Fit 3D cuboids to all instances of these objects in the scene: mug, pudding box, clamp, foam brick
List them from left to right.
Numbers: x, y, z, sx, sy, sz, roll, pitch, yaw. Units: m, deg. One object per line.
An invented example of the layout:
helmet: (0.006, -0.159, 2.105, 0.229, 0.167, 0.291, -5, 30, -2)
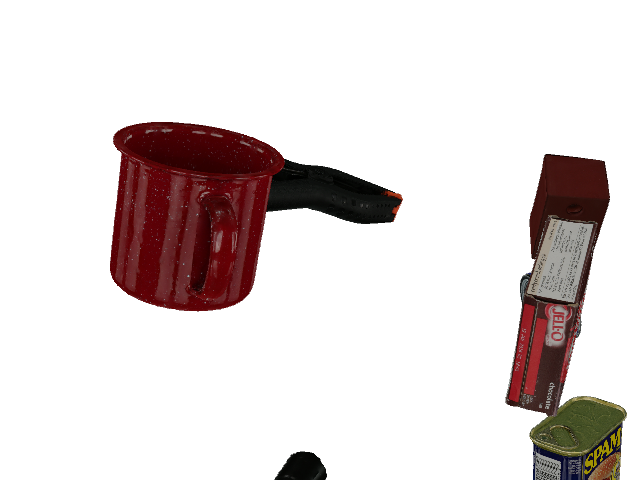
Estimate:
mug: (-0.067, -0.008, 0.579, 0.093, 0.081, 0.117, 1, 22, -24)
clamp: (-0.008, -0.049, 1.041, 0.209, 0.036, 0.165, 15, 20, -22)
pudding box: (0.156, 0.048, 0.716, 0.039, 0.090, 0.113, 12, 33, 13)
foam brick: (0.211, -0.026, 0.911, 0.053, 0.078, 0.051, 5, 45, 4)

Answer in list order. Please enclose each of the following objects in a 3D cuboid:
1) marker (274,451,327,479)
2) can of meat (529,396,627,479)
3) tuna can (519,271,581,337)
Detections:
marker: (-0.027, 0.118, 0.417, 0.020, 0.020, 0.121, 0, 20, 25)
can of meat: (0.235, 0.203, 0.976, 0.058, 0.084, 0.101, 14, 26, 39)
tuna can: (0.254, 0.073, 1.184, 0.033, 0.086, 0.086, -17, 3, -9)
